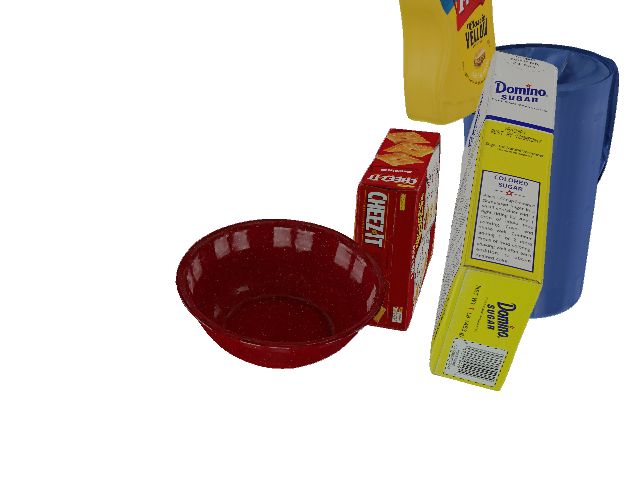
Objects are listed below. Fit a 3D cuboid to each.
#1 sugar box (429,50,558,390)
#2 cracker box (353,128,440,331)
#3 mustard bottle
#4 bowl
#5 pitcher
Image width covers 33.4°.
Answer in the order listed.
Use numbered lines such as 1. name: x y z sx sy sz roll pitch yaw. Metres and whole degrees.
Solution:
1. sugar box: 0.099 -0.015 0.593 0.048 0.176 0.093 15 -42 4
2. cracker box: 0.086 -0.019 1.206 0.072 0.164 0.213 7 23 11
3. mustard bottle: 0.095 -0.191 0.799 0.058 0.191 0.096 16 39 34
4. bowl: -0.031 0.050 0.834 0.162 0.055 0.162 3 36 -2
5. pitcher: 0.205 -0.057 1.001 0.149 0.243 0.145 1 28 7
